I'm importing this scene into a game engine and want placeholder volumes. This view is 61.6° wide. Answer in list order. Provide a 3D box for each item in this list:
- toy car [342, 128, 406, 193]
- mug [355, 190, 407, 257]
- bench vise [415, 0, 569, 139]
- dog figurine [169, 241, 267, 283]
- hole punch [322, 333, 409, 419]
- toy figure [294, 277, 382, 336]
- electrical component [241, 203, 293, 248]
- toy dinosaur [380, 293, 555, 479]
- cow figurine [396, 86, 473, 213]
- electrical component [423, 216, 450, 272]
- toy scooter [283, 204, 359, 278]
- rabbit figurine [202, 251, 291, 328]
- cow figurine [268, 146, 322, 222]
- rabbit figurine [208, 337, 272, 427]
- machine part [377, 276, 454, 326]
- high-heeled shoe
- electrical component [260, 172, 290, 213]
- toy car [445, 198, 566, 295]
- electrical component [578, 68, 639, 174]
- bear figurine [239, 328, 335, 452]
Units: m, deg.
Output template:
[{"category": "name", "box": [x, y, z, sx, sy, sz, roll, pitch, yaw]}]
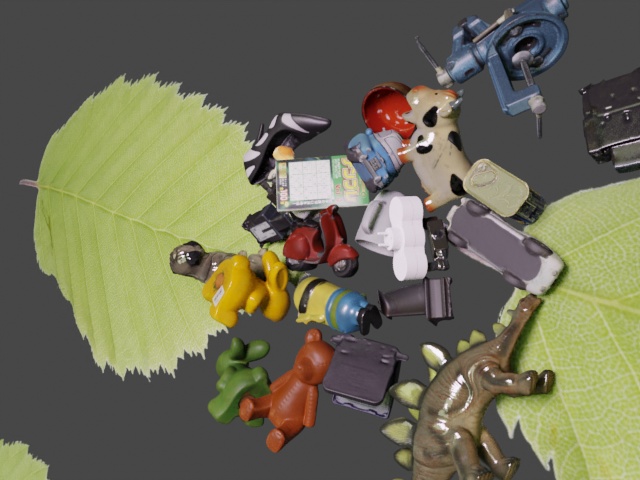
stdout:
[{"category": "toy car", "box": [0.106, -0.150, 0.952, 0.103, 0.162, 0.109, -33, 98, 8]}, {"category": "mug", "box": [0.111, -0.038, 0.948, 0.081, 0.109, 0.107, 11, 75, 42]}, {"category": "bench vise", "box": [0.284, -0.272, 0.829, 0.224, 0.128, 0.241, -20, 52, 23]}, {"category": "dog figurine", "box": [-0.204, 0.063, 1.138, 0.172, 0.190, 0.121, -5, 76, 39]}, {"category": "hole punch", "box": [0.077, 0.234, 0.919, 0.142, 0.092, 0.116, 8, 54, 26]}, {"category": "toy figure", "box": [0.029, 0.121, 0.993, 0.180, 0.082, 0.089, 7, 85, 45]}, {"category": "electrical component", "box": [-0.102, -0.037, 1.142, 0.119, 0.074, 0.048, -27, 23, 37]}, {"category": "toy dinosaur", "box": [0.194, 0.280, 0.801, 0.199, 0.105, 0.471, 28, 90, 49]}, {"category": "cow figurine", "box": [0.193, -0.155, 0.864, 0.127, 0.085, 0.194, -22, 107, 26]}, {"category": "electrical component", "box": [0.187, 0.008, 0.893, 0.045, 0.078, 0.102, -12, 76, 10]}, {"category": "toy scooter", "box": [-0.002, -0.003, 1.039, 0.184, 0.075, 0.135, 5, 104, 41]}, {"category": "rabbit figurine", "box": [-0.128, 0.100, 1.082, 0.162, 0.173, 0.122, -59, 30, 3]}, {"category": "cow figurine", "box": [-0.054, -0.110, 1.115, 0.098, 0.068, 0.167, -48, 66, 41]}, {"category": "rabbit figurine", "box": [-0.174, 0.276, 1.114, 0.170, 0.121, 0.159, 39, 113, 55]}, {"category": "machine part", "box": [0.161, 0.105, 0.911, 0.139, 0.039, 0.084, -10, 78, 38]}, {"category": "high-heeled shoe", "box": [-0.078, -0.192, 1.166, 0.249, 0.086, 0.145, 5, 87, 46]}, {"category": "electrical component", "box": [-0.087, -0.101, 1.159, 0.021, 0.094, 0.063, -33, 22, 36]}, {"category": "toy car", "box": [0.275, 0.006, 0.824, 0.202, 0.056, 0.073, 43, 115, 40]}, {"category": "electrical component", "box": [0.424, -0.160, 0.730, 0.115, 0.058, 0.134, -17, 69, 40]}, {"category": "bear figurine", "box": [-0.041, 0.269, 0.991, 0.120, 0.132, 0.195, 39, 112, 29]}]
